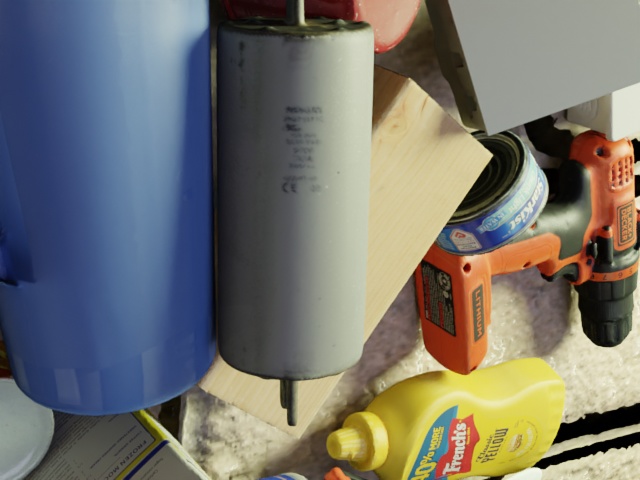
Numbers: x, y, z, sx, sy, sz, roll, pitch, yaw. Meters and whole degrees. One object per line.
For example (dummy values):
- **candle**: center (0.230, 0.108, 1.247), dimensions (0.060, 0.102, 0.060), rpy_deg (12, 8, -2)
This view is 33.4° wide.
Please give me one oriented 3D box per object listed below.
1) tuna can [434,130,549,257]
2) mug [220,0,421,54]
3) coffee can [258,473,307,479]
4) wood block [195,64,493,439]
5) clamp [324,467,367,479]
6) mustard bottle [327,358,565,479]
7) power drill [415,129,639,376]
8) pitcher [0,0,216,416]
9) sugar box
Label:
- **tuna can**: center (0.104, -0.032, 0.702), dimensions (0.086, 0.086, 0.033), rpy_deg (-46, 127, -9)
- **mug**: center (0.011, -0.149, 0.577), dimensions (0.117, 0.082, 0.093), rpy_deg (-34, 132, -49)
- **coffee can**: center (-0.072, 0.210, 0.682), dimensions (0.140, 0.103, 0.103), rpy_deg (-1, 111, -33)
- **wood block**: center (-0.005, 0.000, 0.642), dimensions (0.090, 0.090, 0.206), rpy_deg (35, 89, -39)
- **clamp**: center (0.008, 0.228, 0.768), dimensions (0.120, 0.039, 0.171), rpy_deg (-36, 140, -19)
- **mustard bottle**: center (0.089, 0.139, 0.785), dimensions (0.191, 0.058, 0.096), rpy_deg (-1, 125, -33)
- **power drill**: center (0.160, 0.027, 0.787), dimensions (0.187, 0.057, 0.184), rpy_deg (-24, 119, -26)
- **pitcher**: center (-0.119, -0.038, 0.513), dimensions (0.149, 0.145, 0.243), rpy_deg (-5, 114, -6)
- **sugar box**: center (-0.112, 0.140, 0.576), dimensions (0.093, 0.176, 0.048), rpy_deg (-45, 128, -9)
